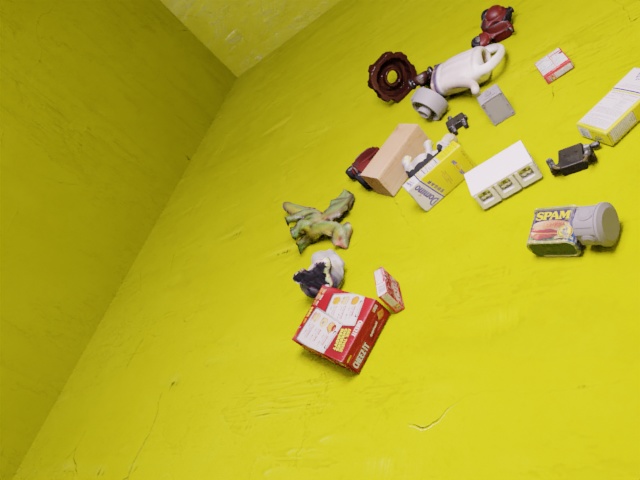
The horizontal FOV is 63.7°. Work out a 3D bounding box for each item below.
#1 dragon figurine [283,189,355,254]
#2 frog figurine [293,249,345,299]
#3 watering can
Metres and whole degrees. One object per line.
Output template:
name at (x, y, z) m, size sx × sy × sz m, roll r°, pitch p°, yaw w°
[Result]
dragon figurine at (0.005, -0.084, 1.662) m, size 0.242 × 0.120 × 0.419 m, roll -26°, pitch 34°, yaw 3°
frog figurine at (0.011, 0.093, 1.439) m, size 0.136 × 0.123 × 0.160 m, roll -49°, pitch -8°, yaw 14°
watering can at (0.427, -0.490, 1.534) m, size 0.222 × 0.103 × 0.355 m, roll -14°, pitch 28°, yaw 43°
